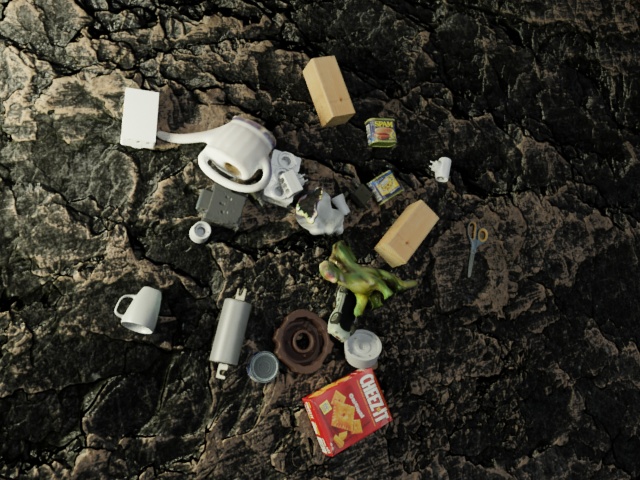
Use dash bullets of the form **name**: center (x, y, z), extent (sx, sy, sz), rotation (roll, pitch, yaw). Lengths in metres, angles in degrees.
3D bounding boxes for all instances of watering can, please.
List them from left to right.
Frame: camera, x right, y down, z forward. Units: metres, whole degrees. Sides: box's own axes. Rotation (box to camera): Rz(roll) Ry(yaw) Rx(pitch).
- **watering can**: center (-0.278, -0.278, 1.500), extent (0.348, 0.102, 0.228), rotation (33, 62, 3)

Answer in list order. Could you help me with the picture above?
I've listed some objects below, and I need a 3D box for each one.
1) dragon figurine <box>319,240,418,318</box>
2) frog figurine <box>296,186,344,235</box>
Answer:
- **dragon figurine**: center (0.136, 0.090, 1.546), extent (0.245, 0.120, 0.412), rotation (53, 30, 16)
- **frog figurine**: center (0.005, -0.079, 1.577), extent (0.157, 0.122, 0.140), rotation (33, 51, -51)
